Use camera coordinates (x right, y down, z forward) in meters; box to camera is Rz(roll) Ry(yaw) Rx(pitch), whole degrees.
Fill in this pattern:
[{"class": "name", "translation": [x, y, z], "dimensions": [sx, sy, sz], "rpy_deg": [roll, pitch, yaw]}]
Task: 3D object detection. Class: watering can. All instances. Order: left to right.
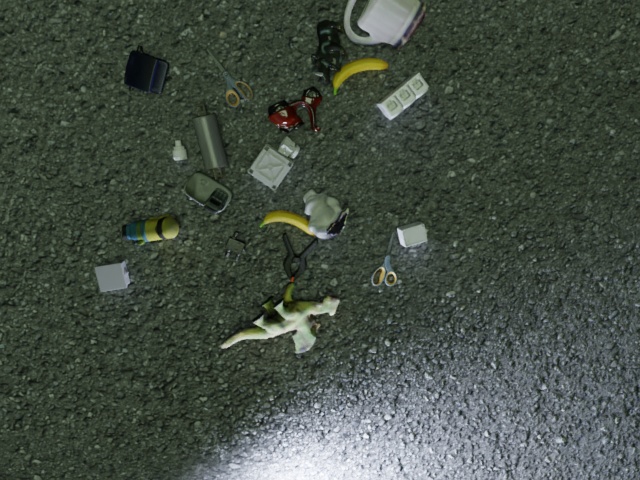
[{"class": "watering can", "translation": [0.216, -0.712, 1.517], "dimensions": [0.223, 0.106, 0.341], "rpy_deg": [26, -51, -15]}]

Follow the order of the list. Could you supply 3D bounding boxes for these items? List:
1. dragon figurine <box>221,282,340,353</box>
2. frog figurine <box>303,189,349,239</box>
[{"class": "dragon figurine", "translation": [-0.111, 0.302, 1.755], "dimensions": [0.409, 0.240, 0.124], "rpy_deg": [-39, 20, 6]}, {"class": "frog figurine", "translation": [0.005, -0.085, 1.688], "dimensions": [0.161, 0.138, 0.121], "rpy_deg": [33, -4, 26]}]
